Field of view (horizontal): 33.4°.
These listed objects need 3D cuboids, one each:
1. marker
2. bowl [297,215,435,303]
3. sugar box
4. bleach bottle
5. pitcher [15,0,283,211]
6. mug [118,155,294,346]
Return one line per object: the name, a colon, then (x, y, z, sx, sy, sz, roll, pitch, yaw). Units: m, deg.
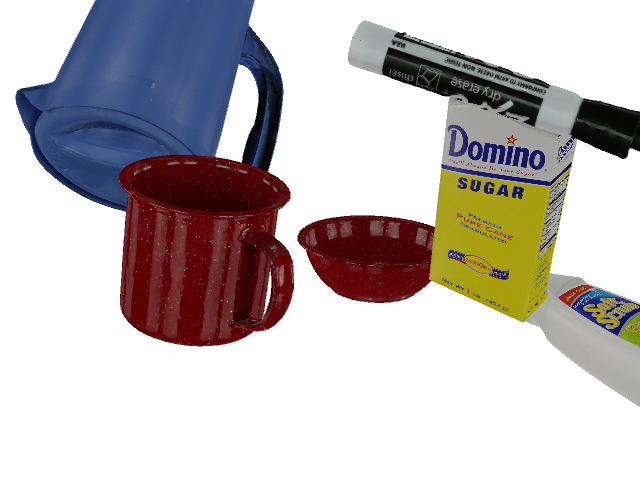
marker: (0.069, -0.059, 0.418, 0.121, 0.020, 0.020, 21, 5, 13)
bowl: (0.056, 0.023, 1.102, 0.162, 0.055, 0.162, 2, 18, -1)
sugar box: (0.138, -0.029, 0.826, 0.093, 0.176, 0.048, 24, 45, 28)
bleach bottle: (0.268, 0.088, 1.035, 0.102, 0.068, 0.251, -16, 25, -27)
pitcher: (-0.110, -0.146, 0.818, 0.145, 0.242, 0.149, 0, -32, 24)
mug: (-0.059, 0.010, 0.584, 0.117, 0.081, 0.093, 25, 27, 35)
